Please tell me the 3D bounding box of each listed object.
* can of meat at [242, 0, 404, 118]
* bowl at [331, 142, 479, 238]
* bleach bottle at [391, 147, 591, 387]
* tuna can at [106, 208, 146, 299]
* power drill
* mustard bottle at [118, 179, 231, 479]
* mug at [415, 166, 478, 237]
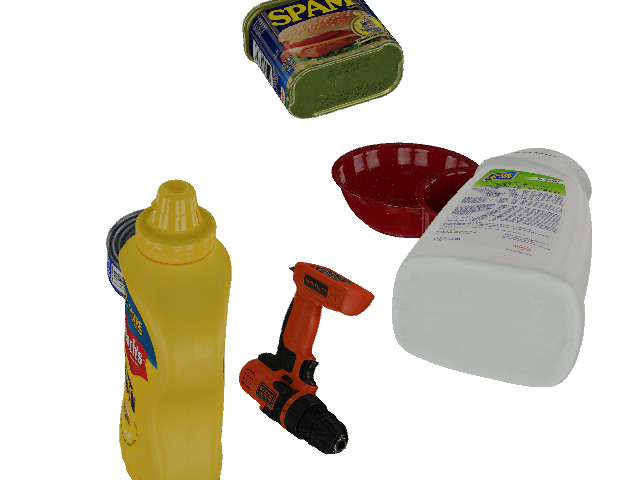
[{"bbox_3d":[0.003,-0.146,0.820,0.102,0.084,0.057,-19,-38,-16],"label":"can of meat"},{"bbox_3d":[0.091,-0.047,1.118,0.162,0.055,0.162,2,28,-1],"label":"bowl"},{"bbox_3d":[0.125,-0.004,0.647,0.103,0.068,0.250,11,25,19],"label":"bleach bottle"},{"bbox_3d":[-0.125,0.014,0.837,0.086,0.034,0.086,6,40,-5],"label":"tuna can"},{"bbox_3d":[-0.008,0.132,1.235,0.057,0.188,0.185,15,11,-45],"label":"power drill"},{"bbox_3d":[-0.081,0.051,0.585,0.058,0.192,0.096,-5,37,-17],"label":"mustard bottle"},{"bbox_3d":[0.136,-0.001,0.917,0.093,0.081,0.117,-23,38,-27],"label":"mug"}]
